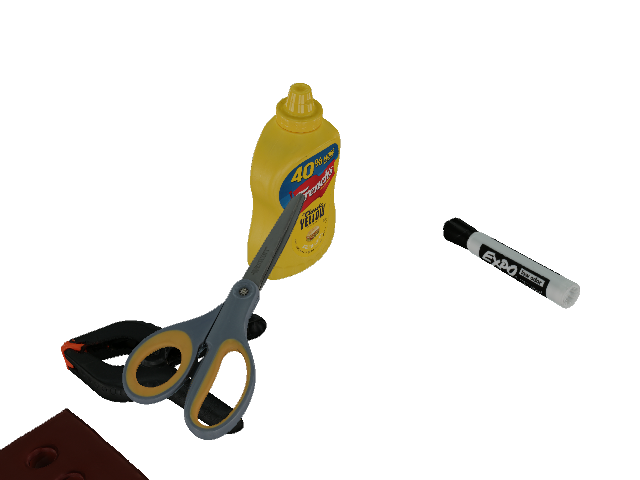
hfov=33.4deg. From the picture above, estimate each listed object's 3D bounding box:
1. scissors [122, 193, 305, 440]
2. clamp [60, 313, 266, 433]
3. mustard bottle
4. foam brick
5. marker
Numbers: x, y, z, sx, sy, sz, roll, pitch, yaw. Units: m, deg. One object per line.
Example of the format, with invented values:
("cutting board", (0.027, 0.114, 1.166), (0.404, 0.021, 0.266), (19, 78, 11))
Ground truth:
("scissors", (-0.072, 0.042, 0.724), (0.096, 0.201, 0.016), (4, -38, 8))
("clamp", (-0.129, 0.097, 0.901), (0.171, 0.039, 0.120), (12, 40, 11))
("mustard bottle", (-0.023, -0.059, 0.972), (0.058, 0.192, 0.096), (34, 49, 30))
("foam brick", (-0.109, 0.126, 0.482), (0.052, 0.051, 0.078), (-32, 45, -33))
("marker", (0.133, 0.013, 0.763), (0.020, 0.020, 0.121), (0, 24, -42))
